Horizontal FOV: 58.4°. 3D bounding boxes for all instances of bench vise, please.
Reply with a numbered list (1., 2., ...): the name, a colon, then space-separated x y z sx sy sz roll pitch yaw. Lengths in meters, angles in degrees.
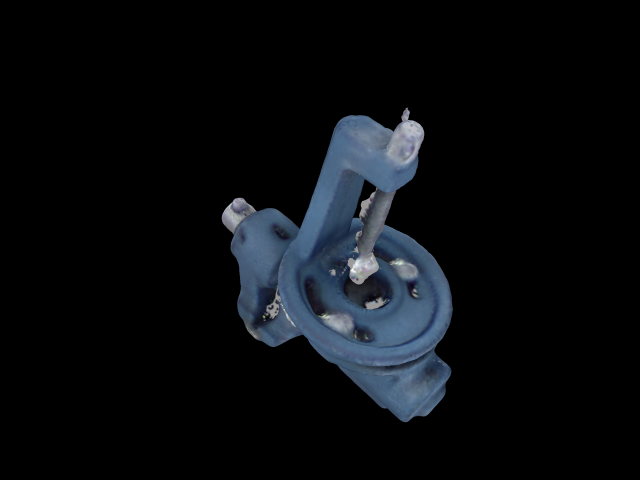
1. bench vise: -0.002 0.008 0.391 0.207 0.220 0.122 16 40 20
